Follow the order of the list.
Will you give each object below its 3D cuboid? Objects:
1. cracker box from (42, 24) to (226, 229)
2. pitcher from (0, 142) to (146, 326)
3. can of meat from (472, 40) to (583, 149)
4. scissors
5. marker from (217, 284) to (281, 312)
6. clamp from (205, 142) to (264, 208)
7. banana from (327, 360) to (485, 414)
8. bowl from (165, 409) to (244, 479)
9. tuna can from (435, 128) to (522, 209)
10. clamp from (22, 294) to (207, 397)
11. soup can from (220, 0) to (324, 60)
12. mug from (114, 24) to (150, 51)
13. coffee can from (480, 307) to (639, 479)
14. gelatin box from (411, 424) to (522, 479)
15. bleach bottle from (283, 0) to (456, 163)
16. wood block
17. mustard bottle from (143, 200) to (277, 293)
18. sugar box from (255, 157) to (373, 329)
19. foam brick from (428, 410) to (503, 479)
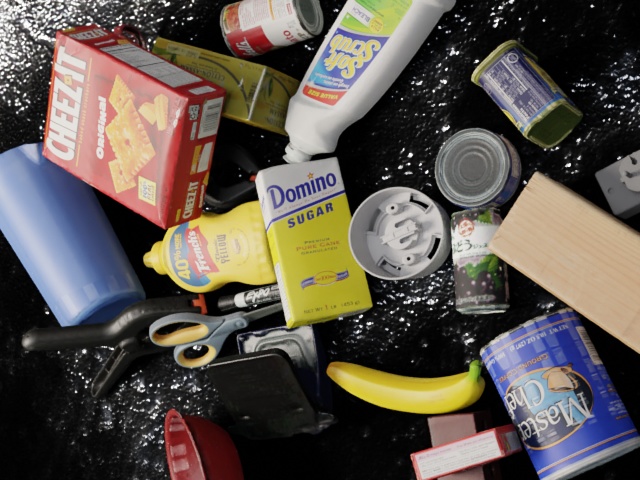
[{"bbox_3d":[-0.220,-0.133,1.229,0.214,0.071,0.164,29,120,26],"label":"cracker box"},{"bbox_3d":[-0.323,0.006,1.346,0.145,0.149,0.243,-35,71,6],"label":"pitcher"},{"bbox_3d":[0.208,-0.142,1.058,0.057,0.102,0.084,-44,68,18],"label":"can of meat"},{"bbox_3d":[-0.097,0.108,1.248,0.202,0.096,0.016,-7,44,3],"label":"scissors"},{"bbox_3d":[-0.069,0.065,1.243,0.121,0.020,0.020,-14,78,28],"label":"marker"},{"bbox_3d":[-0.139,-0.072,1.288,0.172,0.039,0.120,19,96,30],"label":"clamp"},{"bbox_3d":[0.098,0.151,1.115,0.198,0.037,0.069,-8,116,39],"label":"banana"},{"bbox_3d":[-0.126,0.264,1.207,0.162,0.055,0.162,169,90,-68],"label":"bowl"},{"bbox_3d":[0.164,-0.073,1.114,0.086,0.033,0.086,-4,82,30],"label":"tuna can"},{"bbox_3d":[-0.228,0.122,1.287,0.210,0.164,0.036,-20,55,4],"label":"clamp"},{"bbox_3d":[-0.055,-0.256,1.244,0.102,0.068,0.068,-13,78,28],"label":"soup can"},{"bbox_3d":[-0.234,-0.212,1.334,0.093,0.081,0.117,-15,77,28],"label":"mug"},{"bbox_3d":[0.228,0.149,1.013,0.103,0.102,0.140,-32,70,23],"label":"coffee can"},{"bbox_3d":[0.140,0.203,1.013,0.089,0.073,0.030,-23,75,20],"label":"gelatin box"},{"bbox_3d":[0.040,-0.186,1.185,0.103,0.068,0.251,40,107,27],"label":"bleach bottle"},{"bbox_3d":[0.275,0.031,1.007,0.206,0.090,0.091,38,102,28],"label":"wood block"},{"bbox_3d":[-0.129,0.012,1.261,0.192,0.058,0.096,-9,92,30],"label":"mustard bottle"},{"bbox_3d":[-0.008,0.001,1.175,0.093,0.048,0.176,-11,79,-13],"label":"sugar box"},{"bbox_3d":[0.148,0.214,1.081,0.051,0.052,0.078,-14,79,28],"label":"foam brick"}]
